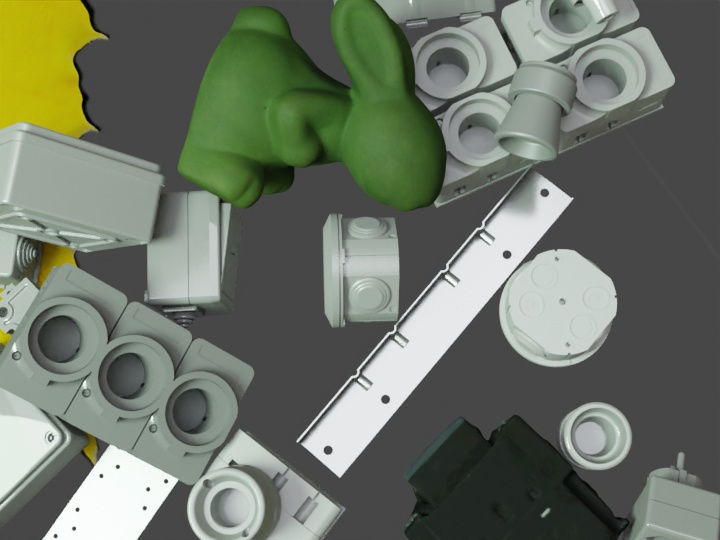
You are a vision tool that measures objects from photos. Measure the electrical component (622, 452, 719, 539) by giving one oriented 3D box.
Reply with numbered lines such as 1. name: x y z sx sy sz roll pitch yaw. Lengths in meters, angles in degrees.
1. electrical component: 0.210 0.159 0.724 0.047 0.065 0.076 16 51 6

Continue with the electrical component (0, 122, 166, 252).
1. electrical component: -0.208 -0.052 0.735 0.109 0.109 0.056 16 77 -37

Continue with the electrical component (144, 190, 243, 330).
1. electrical component: -0.118 -0.004 0.775 0.061 0.061 0.096 -3 78 3

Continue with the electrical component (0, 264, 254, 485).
1. electrical component: -0.160 0.071 0.728 0.150 0.062 0.089 32 76 -18

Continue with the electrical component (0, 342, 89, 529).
1. electrical component: -0.271 0.120 0.762 0.109 0.056 0.109 -45 80 -5

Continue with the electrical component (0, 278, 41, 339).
1. electrical component: -0.230 0.038 0.776 0.066 0.055 0.048 44 84 10

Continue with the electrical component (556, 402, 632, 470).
1. electrical component: 0.159 0.115 0.737 0.045 0.055 0.045 -1 79 3

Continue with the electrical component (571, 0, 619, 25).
1. electrical component: 0.158 -0.201 0.744 0.048 0.048 0.062 -25 85 -2

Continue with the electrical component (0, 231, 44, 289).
1. electrical component: -0.285 -0.034 0.798 0.100 0.048 0.099 4 79 4

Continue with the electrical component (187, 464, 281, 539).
1. electrical component: -0.082 0.153 0.695 0.055 0.047 0.055 -1 79 5

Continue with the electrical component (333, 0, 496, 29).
1. electrical component: 0.039 -0.215 0.803 0.121 0.078 0.063 -7 107 2

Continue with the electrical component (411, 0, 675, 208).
1. electrical component: 0.120 -0.136 0.787 0.186 0.060 0.105 -24 78 -1

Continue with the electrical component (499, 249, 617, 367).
1. electrical component: 0.140 0.026 0.758 0.080 0.051 0.080 -1 79 3

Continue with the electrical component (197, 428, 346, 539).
1. electrical component: -0.063 0.160 0.744 0.089 0.050 0.055 37 83 10

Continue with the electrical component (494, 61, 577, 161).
1. electrical component: 0.119 -0.107 0.726 0.045 0.045 0.055 17 80 7

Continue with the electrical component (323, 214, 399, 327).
1. electrical component: 0.000 0.000 0.758 0.051 0.080 0.080 -1 78 -3
